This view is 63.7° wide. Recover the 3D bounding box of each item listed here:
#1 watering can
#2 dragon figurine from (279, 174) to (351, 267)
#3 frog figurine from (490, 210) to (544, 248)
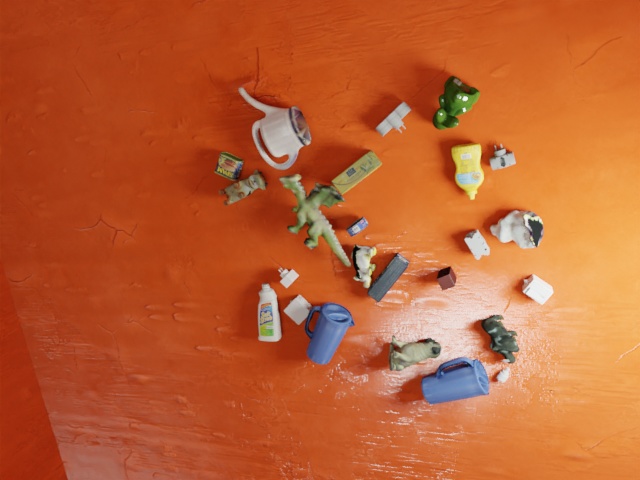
[{"bbox_3d":[-0.164,-0.437,1.922,0.223,0.105,0.345,-18,100,22],"label":"watering can"},{"bbox_3d":[0.006,-0.097,1.928,0.411,0.124,0.237,38,131,6],"label":"dragon figurine"},{"bbox_3d":[0.677,-0.033,1.770,0.136,0.124,0.158,55,152,-13],"label":"frog figurine"}]
